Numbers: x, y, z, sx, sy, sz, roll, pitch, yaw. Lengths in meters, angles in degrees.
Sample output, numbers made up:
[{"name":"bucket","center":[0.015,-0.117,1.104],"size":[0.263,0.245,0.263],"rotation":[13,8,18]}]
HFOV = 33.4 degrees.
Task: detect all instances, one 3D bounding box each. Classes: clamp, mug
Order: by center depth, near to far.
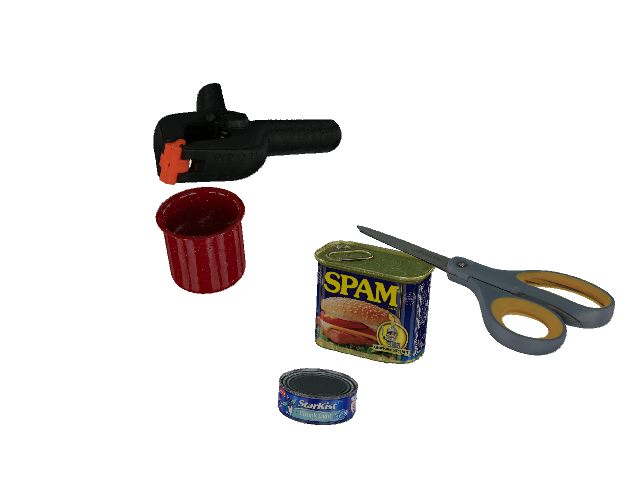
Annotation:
[{"name":"clamp","center":[-0.074,-0.079,0.770],"size":[0.120,0.039,0.171],"rotation":[18,21,27]},{"name":"mug","center":[-0.132,-0.002,1.138],"size":[0.117,0.081,0.093],"rotation":[27,47,34]}]

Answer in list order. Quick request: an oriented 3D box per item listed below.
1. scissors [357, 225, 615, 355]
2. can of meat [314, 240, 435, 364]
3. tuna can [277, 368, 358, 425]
[{"name":"scissors","center":[0.097,0.032,0.731],"size":[0.202,0.016,0.096],"rotation":[14,33,24]},{"name":"can of meat","center":[0.044,0.054,0.923],"size":[0.102,0.084,0.057],"rotation":[12,22,24]},{"name":"tuna can","center":[-0.003,0.169,1.155],"size":[0.086,0.034,0.086],"rotation":[4,13,-1]}]
